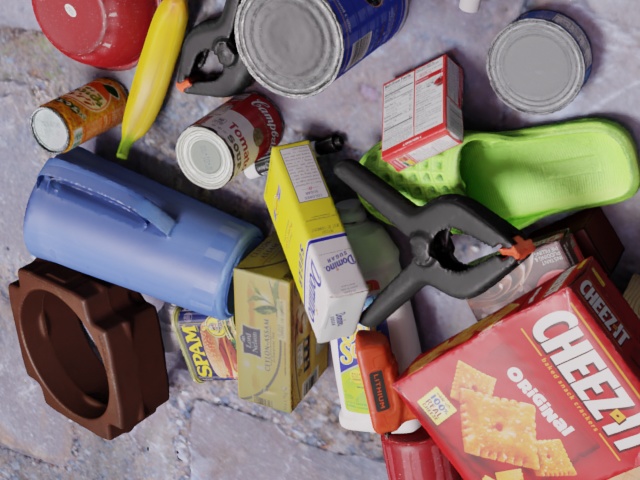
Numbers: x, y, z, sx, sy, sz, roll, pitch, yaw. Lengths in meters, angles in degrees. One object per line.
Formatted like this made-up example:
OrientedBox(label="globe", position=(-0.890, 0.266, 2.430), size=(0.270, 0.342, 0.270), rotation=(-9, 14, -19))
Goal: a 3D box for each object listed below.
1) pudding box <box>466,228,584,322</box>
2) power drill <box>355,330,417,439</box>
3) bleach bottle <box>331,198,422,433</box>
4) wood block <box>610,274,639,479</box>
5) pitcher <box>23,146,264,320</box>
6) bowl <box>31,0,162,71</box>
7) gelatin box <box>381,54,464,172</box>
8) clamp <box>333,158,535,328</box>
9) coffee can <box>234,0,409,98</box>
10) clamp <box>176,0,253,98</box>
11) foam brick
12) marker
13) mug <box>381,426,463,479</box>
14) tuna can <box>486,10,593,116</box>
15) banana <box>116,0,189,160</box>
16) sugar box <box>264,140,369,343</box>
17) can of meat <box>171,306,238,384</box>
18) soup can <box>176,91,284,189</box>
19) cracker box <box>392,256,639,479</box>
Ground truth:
OrientedBox(label="pudding box", position=(0.190, 0.048, 0.956), size=(0.114, 0.039, 0.090), rotation=(-21, 101, 40))
OrientedBox(label="power drill", position=(0.132, 0.112, 1.046), size=(0.188, 0.057, 0.184), rotation=(-9, 105, 8))
OrientedBox(label="bleach bottle", position=(0.047, 0.078, 1.112), size=(0.103, 0.068, 0.251), rotation=(-1, 113, 30))
OrientedBox(label="wood block", position=(0.287, 0.150, 0.996), size=(0.091, 0.090, 0.206), rotation=(26, 127, 16))
OrientedBox(label="pitcher", position=(-0.189, -0.007, 1.152), size=(0.243, 0.149, 0.145), rotation=(21, 112, 15))
OrientedBox(label="bowl", position=(-0.243, -0.243, 1.099), size=(0.162, 0.055, 0.162), rotation=(14, 122, 22))
OrientedBox(label="gelatin box", position=(0.092, -0.115, 0.961), size=(0.073, 0.089, 0.030), rotation=(-23, 139, 36))
OrientedBox(label="clamp", position=(0.098, 0.015, 0.962), size=(0.210, 0.036, 0.164), rotation=(10, 112, 43))
OrientedBox(label="coffee can", position=(0.004, -0.195, 0.930), size=(0.103, 0.140, 0.103), rotation=(14, 123, 23))
OrientedBox(label="clamp", position=(-0.076, -0.184, 1.047), size=(0.120, 0.039, 0.172), rotation=(53, 135, 3))
OrientedBox(label="foam brick", position=(0.228, 0.013, 0.976), size=(0.078, 0.051, 0.053), rotation=(-25, 103, 38))
OrientedBox(label="marker", position=(-0.027, -0.085, 1.087), size=(0.121, 0.020, 0.020), rotation=(-15, 108, 35))
OrientedBox(label="mug", position=(0.123, 0.232, 1.146), size=(0.117, 0.093, 0.081), rotation=(-11, 108, 1))
OrientedBox(label="tuna can", position=(0.189, -0.153, 0.916), size=(0.086, 0.033, 0.086), rotation=(14, 122, 23))
OrientedBox(label="banana", position=(-0.166, -0.175, 1.089), size=(0.037, 0.069, 0.198), rotation=(13, 125, -18))
OrientedBox(label="sugar box", position=(-0.007, 0.001, 1.034), size=(0.093, 0.048, 0.176), rotation=(103, 153, -57))
OrientedBox(label="can of meat", position=(-0.111, 0.114, 1.225), size=(0.084, 0.057, 0.102), rotation=(-5, 113, 29))
OrientedBox(label="soup can", position=(-0.089, -0.100, 1.062), size=(0.069, 0.102, 0.068), rotation=(14, 122, 23))
OrientedBox(label="cracker box", position=(0.192, 0.137, 0.928), size=(0.214, 0.072, 0.164), rotation=(-36, 91, 40))
